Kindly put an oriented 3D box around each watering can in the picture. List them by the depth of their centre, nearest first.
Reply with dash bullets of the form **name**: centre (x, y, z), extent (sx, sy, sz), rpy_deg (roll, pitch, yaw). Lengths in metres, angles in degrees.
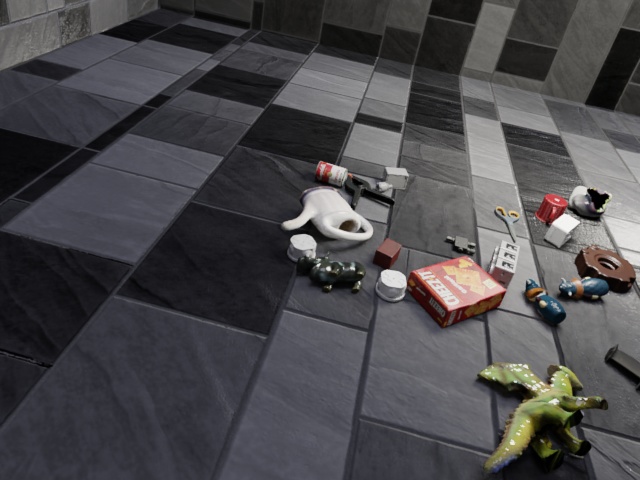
- **watering can**: centre (0.005, -0.078, 1.545), extent (0.347, 0.102, 0.229), rpy_deg (7, 33, -35)

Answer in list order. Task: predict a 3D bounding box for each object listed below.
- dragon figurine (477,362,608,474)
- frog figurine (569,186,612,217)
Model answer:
- **dragon figurine**: centre (0.445, 0.357, 1.119), extent (0.411, 0.120, 0.246), rpy_deg (-5, 21, -25)
- **frog figurine**: centre (1.014, -0.148, 1.976), extent (0.137, 0.122, 0.159), rpy_deg (-7, 2, -12)
